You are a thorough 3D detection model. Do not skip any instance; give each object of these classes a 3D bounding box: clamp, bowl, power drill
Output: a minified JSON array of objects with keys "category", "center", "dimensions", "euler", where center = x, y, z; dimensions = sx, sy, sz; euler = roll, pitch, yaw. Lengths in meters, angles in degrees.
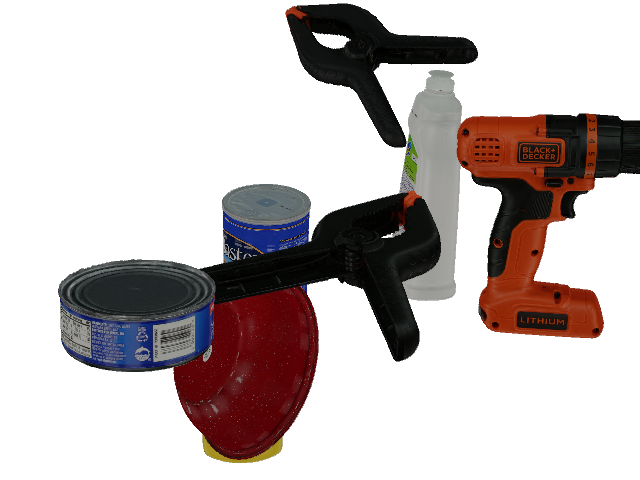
[{"category":"clamp","center":[0.048,-0.165,0.931],"dimensions":[0.120,0.172,0.039],"euler":[-40,-23,-19]},{"category":"bowl","center":[-0.075,0.100,0.898],"dimensions":[0.055,0.162,0.162],"euler":[23,-14,-38]},{"category":"clamp","center":[0.015,0.012,0.747],"dimensions":[0.165,0.036,0.209],"euler":[10,27,19]},{"category":"power drill","center":[0.204,-0.014,0.889],"dimensions":[0.184,0.188,0.057],"euler":[3,19,11]}]

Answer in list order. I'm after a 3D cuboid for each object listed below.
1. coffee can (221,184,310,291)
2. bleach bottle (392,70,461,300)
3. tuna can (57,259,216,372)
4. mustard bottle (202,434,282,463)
[{"category":"coffee can","center":[-0.064,0.017,1.258],"dimensions":[0.103,0.140,0.103],"euler":[2,26,-1]},{"category":"bleach bottle","center":[0.125,-0.065,1.209],"dimensions":[0.068,0.251,0.102],"euler":[-1,24,-13]},{"category":"tuna can","center":[-0.101,0.041,0.592],"dimensions":[0.086,0.034,0.086],"euler":[2,19,-1]},{"category":"mustard bottle","center":[-0.099,0.202,1.352],"dimensions":[0.096,0.058,0.191],"euler":[-3,26,-3]}]
